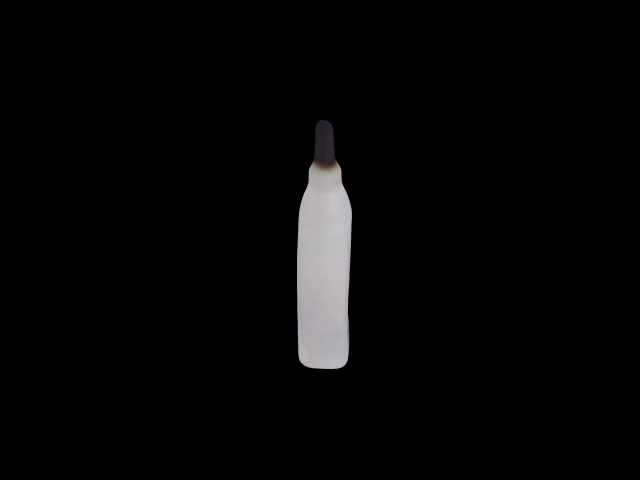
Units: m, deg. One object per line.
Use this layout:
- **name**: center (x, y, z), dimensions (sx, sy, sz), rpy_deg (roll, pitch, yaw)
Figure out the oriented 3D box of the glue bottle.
- **glue bottle**: center (0.004, 0.001, 0.400), dimensions (0.037, 0.173, 0.078), rpy_deg (1, 28, 3)
